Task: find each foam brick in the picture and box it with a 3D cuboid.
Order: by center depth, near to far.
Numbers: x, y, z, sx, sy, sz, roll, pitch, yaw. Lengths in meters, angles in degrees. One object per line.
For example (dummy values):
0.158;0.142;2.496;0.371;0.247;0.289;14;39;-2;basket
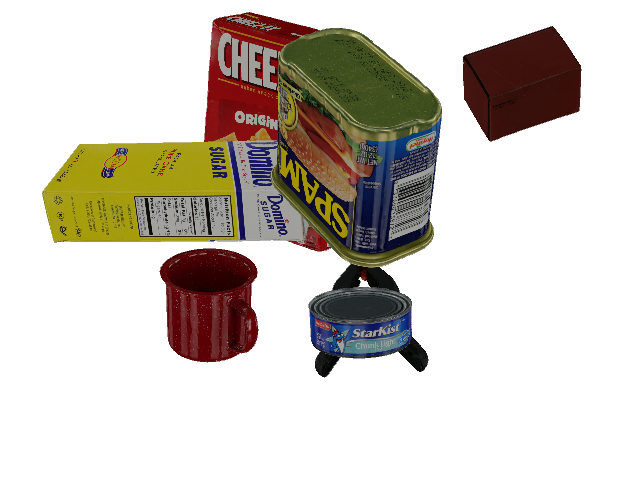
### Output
0.157;-0.123;0.834;0.078;0.051;0.053;-18;-37;-4;foam brick

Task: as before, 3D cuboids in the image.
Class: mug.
-0.100;0.069;1.030;0.093;0.081;0.117;-22;36;-40;mug

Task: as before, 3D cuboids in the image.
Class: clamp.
0.062;0.086;1.189;0.120;0.171;0.039;7;-43;2;clamp

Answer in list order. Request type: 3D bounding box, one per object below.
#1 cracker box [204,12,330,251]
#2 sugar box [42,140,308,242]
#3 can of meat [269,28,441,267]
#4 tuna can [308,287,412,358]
-0.040;-0.113;1.111;0.164;0.214;0.071;21;28;29;cracker box
-0.094;-0.036;0.747;0.176;0.048;0.093;-3;27;6;sugar box
0.017;-0.051;0.557;0.057;0.084;0.102;-21;46;-25;can of meat
0.033;0.067;0.884;0.086;0.034;0.086;-2;15;0;tuna can
